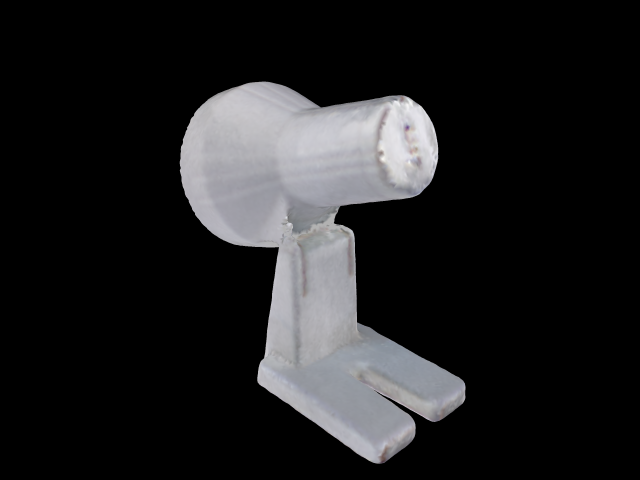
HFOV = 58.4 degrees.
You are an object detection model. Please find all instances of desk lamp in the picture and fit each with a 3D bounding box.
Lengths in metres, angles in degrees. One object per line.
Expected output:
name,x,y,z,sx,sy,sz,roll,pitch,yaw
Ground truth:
desk lamp,0.004,0.001,0.400,0.118,0.214,0.202,-21,31,-40
